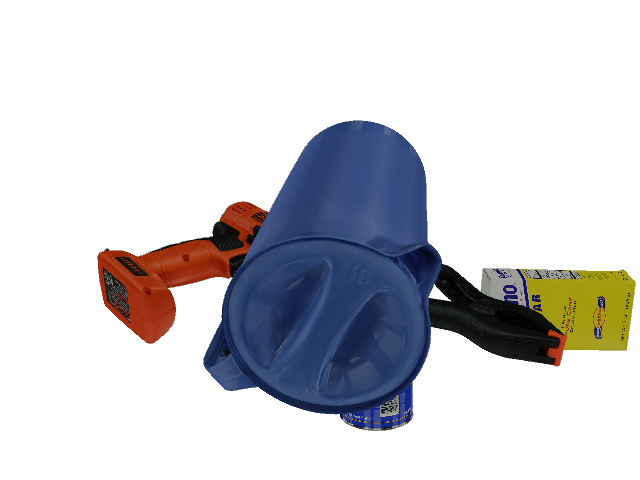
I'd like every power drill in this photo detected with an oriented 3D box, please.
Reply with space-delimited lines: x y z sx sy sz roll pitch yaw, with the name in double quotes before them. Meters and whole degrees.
"power drill" -0.086 0.030 0.938 0.187 0.057 0.185 -17 27 -31

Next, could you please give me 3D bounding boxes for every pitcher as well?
"pitcher" 0.009 0.009 0.774 0.149 0.145 0.242 9 28 4

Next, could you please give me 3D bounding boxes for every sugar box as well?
"sugar box" 0.280 0.083 1.277 0.176 0.093 0.048 0 18 -5

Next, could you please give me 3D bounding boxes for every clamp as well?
"clamp" 0.149 0.067 0.992 0.172 0.039 0.120 21 31 21

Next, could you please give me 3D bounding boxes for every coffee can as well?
"coffee can" 0.076 0.173 1.456 0.103 0.140 0.103 -1 17 0
